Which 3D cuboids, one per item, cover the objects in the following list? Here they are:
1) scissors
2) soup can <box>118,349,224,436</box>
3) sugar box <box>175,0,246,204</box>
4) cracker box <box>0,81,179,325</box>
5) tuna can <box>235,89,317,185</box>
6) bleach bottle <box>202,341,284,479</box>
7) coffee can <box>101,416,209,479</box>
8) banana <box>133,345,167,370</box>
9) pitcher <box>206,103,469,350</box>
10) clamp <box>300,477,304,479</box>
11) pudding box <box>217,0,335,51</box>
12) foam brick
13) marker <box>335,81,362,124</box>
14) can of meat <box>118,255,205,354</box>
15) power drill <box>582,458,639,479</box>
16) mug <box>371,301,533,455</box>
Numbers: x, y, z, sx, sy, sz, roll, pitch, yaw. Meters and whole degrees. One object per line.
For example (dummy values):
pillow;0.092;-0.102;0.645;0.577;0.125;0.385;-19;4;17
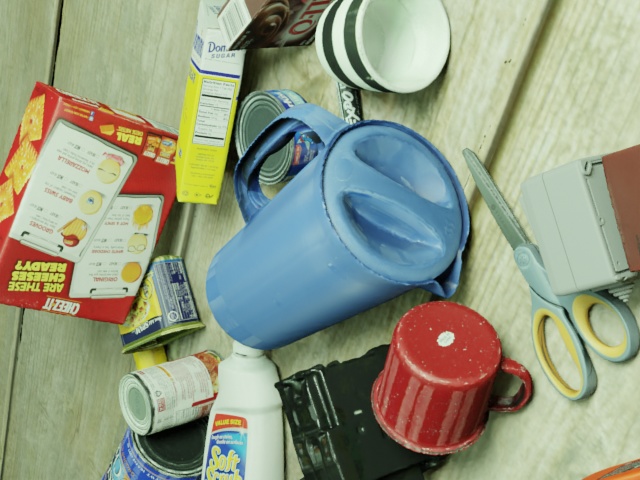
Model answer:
scissors;0.166;0.014;0.762;0.096;0.016;0.202;-24;81;50
soup can;-0.151;0.160;1.123;0.069;0.102;0.068;18;114;47
sugar box;-0.104;-0.131;1.004;0.093;0.048;0.176;-107;24;-58
cracker box;-0.242;-0.033;1.083;0.072;0.163;0.214;34;104;48
tuna can;-0.039;-0.094;0.970;0.086;0.033;0.086;18;113;48
bleach bottle;-0.080;0.212;1.084;0.103;0.067;0.251;17;111;46
coffee can;-0.179;0.253;1.183;0.103;0.102;0.140;55;136;26
banana;-0.207;0.126;1.236;0.070;0.037;0.198;-38;71;52
pitcher;-0.006;0.001;0.879;0.243;0.144;0.149;-34;53;53
clamp;-0.010;0.315;1.022;0.164;0.036;0.210;24;110;11
pudding box;-0.021;-0.201;0.874;0.114;0.089;0.039;-36;71;50
foam brick;0.217;-0.024;0.659;0.053;0.051;0.078;-15;88;53
marker;0.026;-0.107;0.898;0.020;0.020;0.121;-4;96;51
can of meat;-0.182;0.071;1.166;0.102;0.057;0.084;-25;77;40
power drill;0.235;0.240;0.706;0.185;0.057;0.188;-36;74;46
mug;0.101;0.103;0.802;0.117;0.093;0.081;12;136;4
